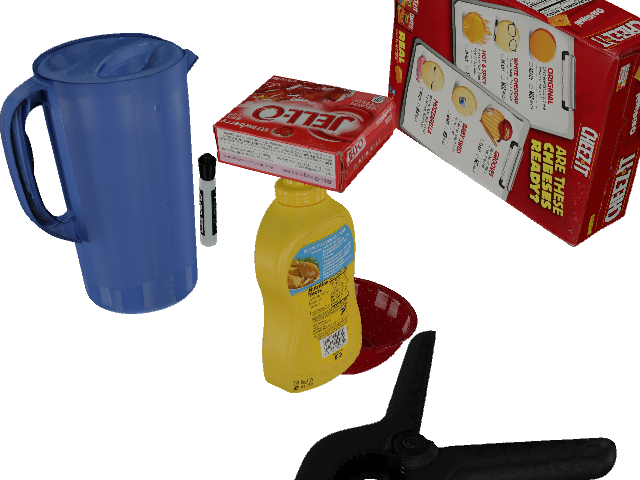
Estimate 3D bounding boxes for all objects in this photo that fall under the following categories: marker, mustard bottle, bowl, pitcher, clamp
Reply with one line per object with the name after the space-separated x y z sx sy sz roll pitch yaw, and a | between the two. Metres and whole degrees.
-0.120 -0.043 1.137 0.020 0.121 0.020 2 43 -2 | marker
-0.011 0.022 0.866 0.058 0.192 0.096 20 34 40 | mustard bottle
0.022 0.098 1.155 0.162 0.055 0.162 5 26 -3 | bowl
-0.185 -0.055 0.969 0.149 0.243 0.145 1 28 7 | pitcher
0.052 0.130 0.656 0.209 0.036 0.165 -21 36 -28 | clamp

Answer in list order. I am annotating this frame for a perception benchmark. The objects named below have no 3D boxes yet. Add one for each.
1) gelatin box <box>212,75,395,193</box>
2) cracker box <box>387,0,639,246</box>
-0.009 -0.068 0.652 0.089 0.030 0.073 15 39 25 | gelatin box
0.148 -0.122 0.818 0.072 0.164 0.214 -27 48 -30 | cracker box
